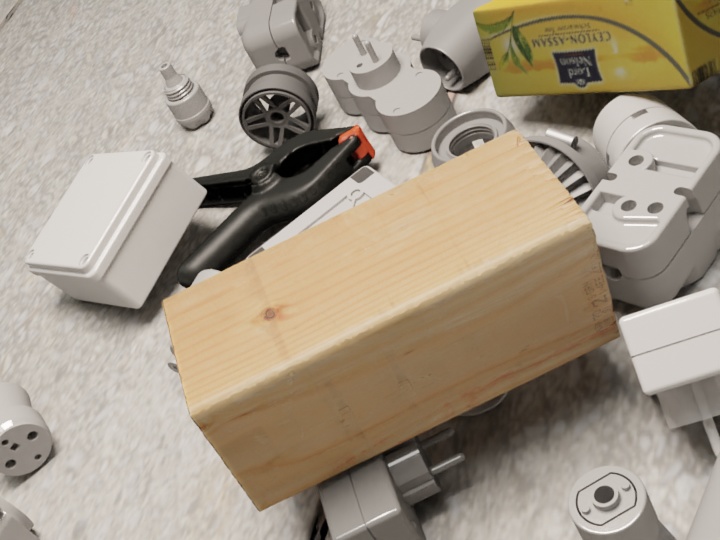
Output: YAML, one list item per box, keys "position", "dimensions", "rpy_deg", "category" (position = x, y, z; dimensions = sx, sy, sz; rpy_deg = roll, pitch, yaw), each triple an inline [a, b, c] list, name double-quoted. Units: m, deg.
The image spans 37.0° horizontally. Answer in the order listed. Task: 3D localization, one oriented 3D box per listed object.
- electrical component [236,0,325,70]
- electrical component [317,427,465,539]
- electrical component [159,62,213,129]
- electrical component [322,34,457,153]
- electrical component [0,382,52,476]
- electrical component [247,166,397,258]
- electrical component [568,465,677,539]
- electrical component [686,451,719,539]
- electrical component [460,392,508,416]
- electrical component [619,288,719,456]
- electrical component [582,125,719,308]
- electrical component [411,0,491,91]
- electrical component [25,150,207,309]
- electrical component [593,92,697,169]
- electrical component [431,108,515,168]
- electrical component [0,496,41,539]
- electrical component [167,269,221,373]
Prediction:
- position: [-0.071, -0.217, 0.963]
  dimensions: [0.059, 0.053, 0.095]
  rpy_deg: [-15, 42, 18]
  category: "electrical component"
- position: [0.019, 0.108, 0.572]
  dimensions: [0.076, 0.047, 0.083]
  rpy_deg: [-27, 40, 4]
  category: "electrical component"
- position: [-0.157, -0.155, 0.946]
  dimensions: [0.035, 0.061, 0.035]
  rpy_deg: [-17, 41, 16]
  category: "electrical component"
- position: [0.015, -0.148, 0.821]
  dimensions: [0.052, 0.073, 0.138]
  rpy_deg: [-38, 40, -8]
  category: "electrical component"
- position: [-0.240, 0.109, 0.735]
  dimensions: [0.045, 0.045, 0.055]
  rpy_deg: [-40, 41, -11]
  category: "electrical component"
- position: [0.000, 0.000, 0.689]
  dimensions: [0.109, 0.056, 0.109]
  rpy_deg: [-39, 40, -9]
  category: "electrical component"
- position: [0.118, 0.118, 0.484]
  dimensions: [0.044, 0.065, 0.044]
  rpy_deg: [-17, 41, 16]
  category: "electrical component"
- position: [0.181, 0.121, 0.458]
  dimensions: [0.079, 0.044, 0.077]
  rpy_deg: [8, 53, 37]
  category: "electrical component"
- position: [0.057, 0.039, 0.622]
  dimensions: [0.043, 0.043, 0.081]
  rpy_deg: [-21, 40, 11]
  category: "electrical component"
- position: [0.163, 0.054, 0.525]
  dimensions: [0.047, 0.083, 0.075]
  rpy_deg: [-20, 79, 13]
  category: "electrical component"
- position: [0.169, -0.028, 0.610]
  dimensions: [0.054, 0.059, 0.095]
  rpy_deg: [19, 60, 43]
  category: "electrical component"
- position: [0.074, -0.184, 0.844]
  dimensions: [0.079, 0.044, 0.077]
  rpy_deg: [22, 62, 44]
  category: "electrical component"
- position: [-0.186, -0.032, 0.815]
  dimensions: [0.109, 0.056, 0.108]
  rpy_deg: [4, 61, 49]
  category: "electrical component"
- position: [0.176, -0.078, 0.664]
  dimensions: [0.055, 0.055, 0.047]
  rpy_deg: [-27, 36, 5]
  category: "electrical component"
- position: [0.081, -0.069, 0.710]
  dimensions: [0.078, 0.057, 0.058]
  rpy_deg: [-15, 42, 19]
  category: "electrical component"
- position: [-0.265, 0.139, 0.636]
  dimensions: [0.089, 0.150, 0.061]
  rpy_deg: [7, 54, 37]
  category: "electrical component"
- position: [-0.107, 0.036, 0.731]
  dimensions: [0.040, 0.040, 0.078]
  rpy_deg: [2, 49, 34]
  category: "electrical component"
